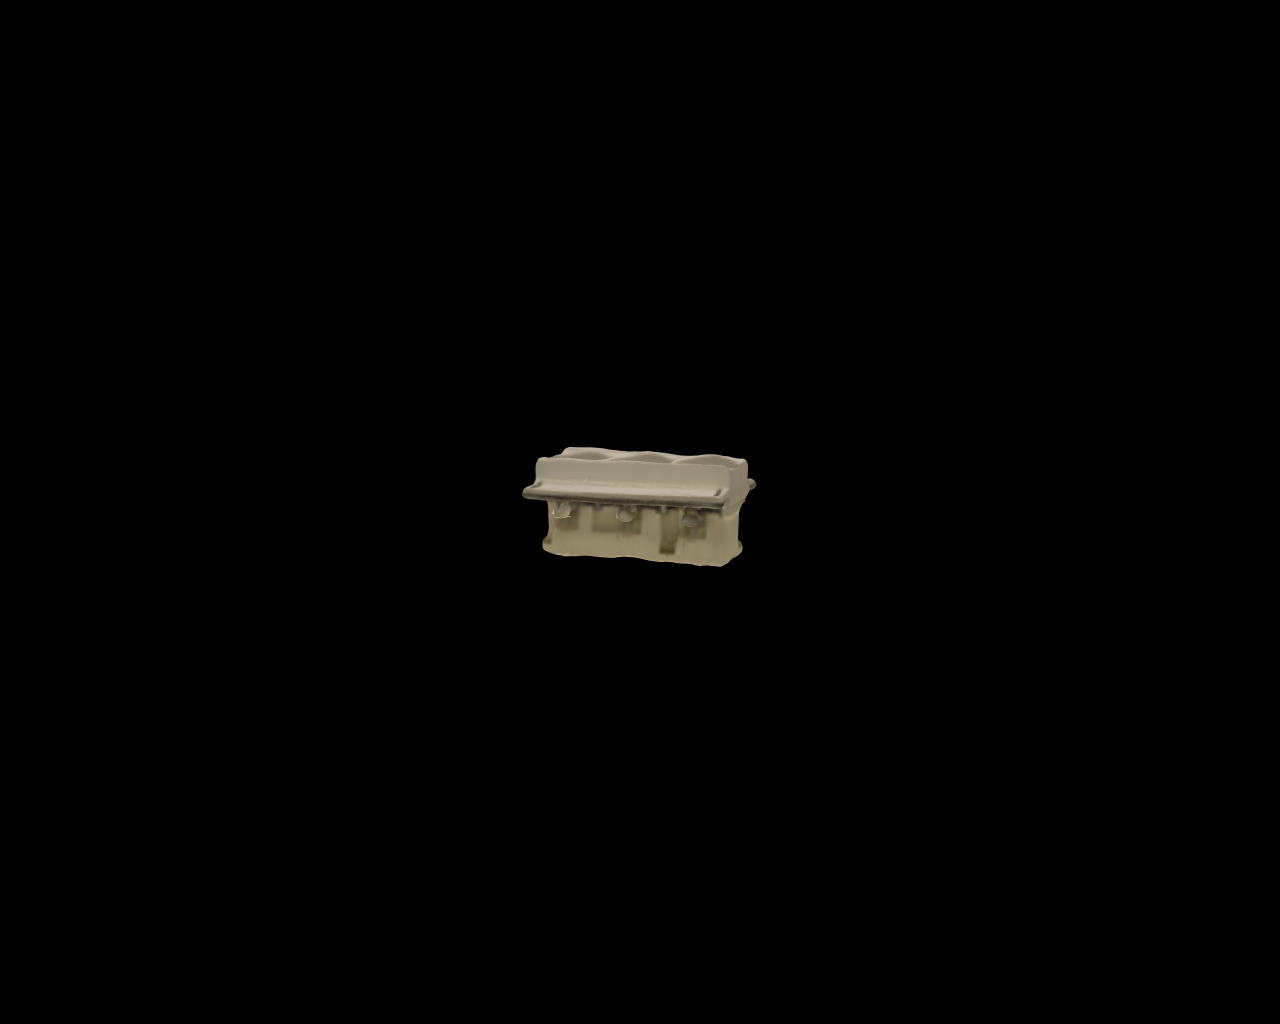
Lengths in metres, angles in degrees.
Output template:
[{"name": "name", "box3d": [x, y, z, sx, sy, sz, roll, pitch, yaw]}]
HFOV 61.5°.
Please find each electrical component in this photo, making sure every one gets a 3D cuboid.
[{"name": "electrical component", "box3d": [0.001, -0.003, 0.650, 0.121, 0.063, 0.079, 4, 12, 20]}]
